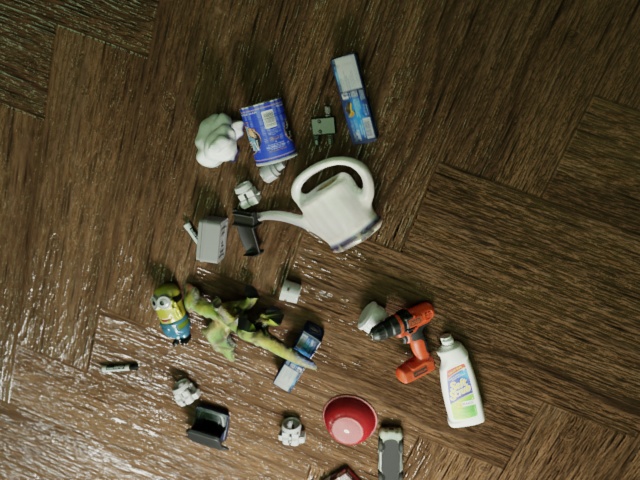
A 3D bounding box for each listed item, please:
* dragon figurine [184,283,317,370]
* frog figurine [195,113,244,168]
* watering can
[{"bbox_3d":[-0.216,0.257,1.410,0.410,0.124,0.238,44,134,1],"label":"dragon figurine"},{"bbox_3d":[-0.248,-0.231,1.218,0.122,0.162,0.135,38,112,-3],"label":"frog figurine"},{"bbox_3d":[0.004,-0.064,1.263,0.343,0.106,0.223,-31,101,33],"label":"watering can"}]
